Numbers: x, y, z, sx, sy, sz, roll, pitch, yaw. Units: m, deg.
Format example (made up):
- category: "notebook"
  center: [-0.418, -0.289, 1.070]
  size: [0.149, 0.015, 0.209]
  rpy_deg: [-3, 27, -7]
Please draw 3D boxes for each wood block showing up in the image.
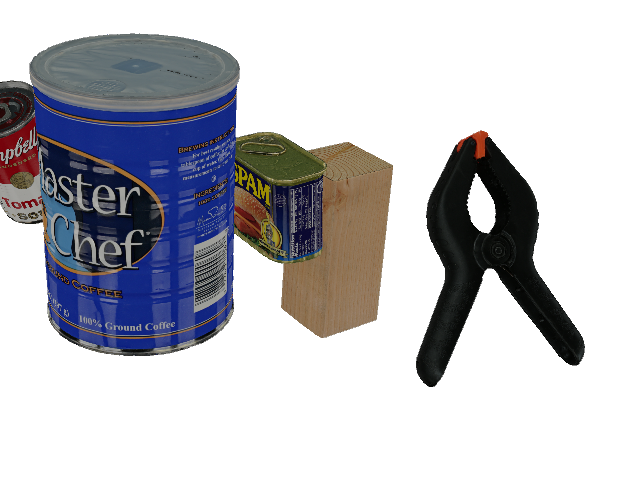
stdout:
- category: "wood block"
  center: [0.017, -0.001, 1.278]
  size: [0.090, 0.206, 0.090]
  rpy_deg: [-15, 32, -34]

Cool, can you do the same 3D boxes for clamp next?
- category: "clamp"
  center: [0.104, 0.016, 0.717]
  size: [0.120, 0.171, 0.039]
  rpy_deg: [-15, -4, -23]

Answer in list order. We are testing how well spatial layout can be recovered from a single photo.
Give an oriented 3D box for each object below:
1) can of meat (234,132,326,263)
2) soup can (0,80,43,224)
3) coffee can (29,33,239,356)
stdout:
- category: "can of meat"
  center: [-0.040, -0.037, 0.932]
  size: [0.057, 0.084, 0.102]
  rpy_deg: [-18, 33, -29]
- category: "soup can"
  center: [-0.249, -0.071, 0.882]
  size: [0.068, 0.068, 0.102]
  rpy_deg: [0, -42, 11]
- category: "coffee can"
  center: [-0.095, -0.026, 0.558]
  size: [0.103, 0.140, 0.103]
  rpy_deg: [3, 27, -2]
